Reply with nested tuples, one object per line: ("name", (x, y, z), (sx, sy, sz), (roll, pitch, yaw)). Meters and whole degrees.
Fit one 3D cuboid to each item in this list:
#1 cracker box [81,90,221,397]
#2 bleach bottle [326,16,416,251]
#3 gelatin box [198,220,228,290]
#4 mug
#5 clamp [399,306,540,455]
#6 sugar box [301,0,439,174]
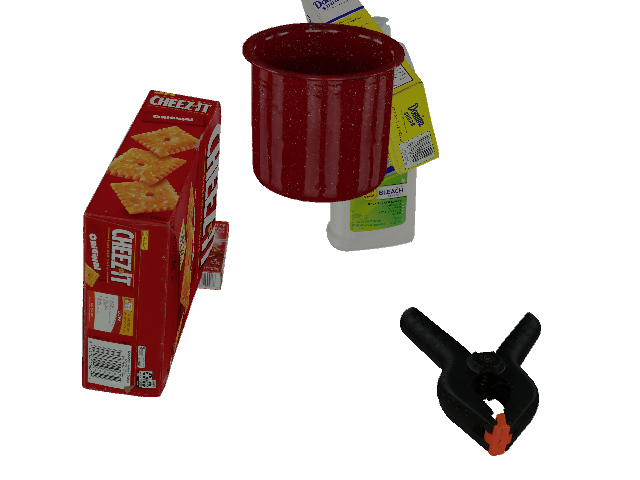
("cracker box", (-0.133, -0.003, 0.869), (0.072, 0.164, 0.213), (9, 32, 1))
("bleach bottle", (0.054, -0.116, 1.166), (0.102, 0.251, 0.068), (-7, 25, -9))
("gelatin box", (-0.140, 0.011, 1.079), (0.089, 0.073, 0.030), (5, -45, -2))
("mug", (0.005, -0.080, 0.637), (0.093, 0.081, 0.117), (13, 32, 19))
("clamp", (0.140, 0.105, 0.861), (0.120, 0.039, 0.171), (-7, 34, -7))
("sugar box", (0.040, -0.147, 0.920), (0.048, 0.176, 0.093), (-24, -39, -3))
